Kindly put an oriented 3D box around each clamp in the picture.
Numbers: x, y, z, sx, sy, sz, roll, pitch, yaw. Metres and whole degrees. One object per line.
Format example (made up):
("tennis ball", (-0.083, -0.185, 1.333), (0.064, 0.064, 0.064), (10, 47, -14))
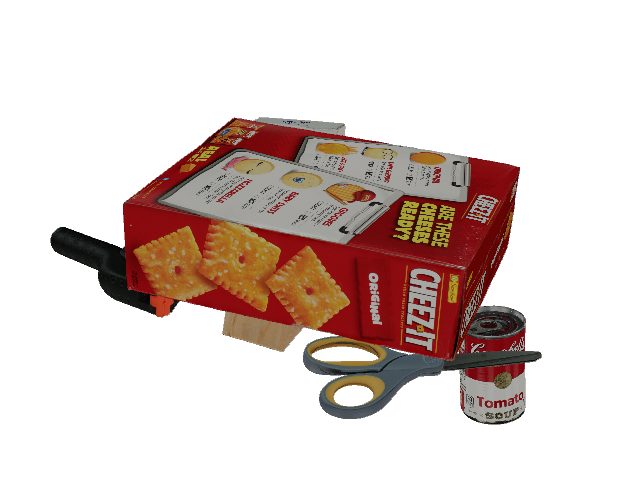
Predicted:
("clamp", (-0.157, 0.019, 0.957), (0.120, 0.039, 0.172), (-16, 31, -30))

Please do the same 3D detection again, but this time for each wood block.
("wood block", (-0.061, 0.026, 1.396), (0.090, 0.206, 0.090), (15, 22, 13))

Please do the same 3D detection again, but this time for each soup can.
("soup can", (0.174, 0.126, 1.085), (0.068, 0.102, 0.068), (-4, 22, 1))

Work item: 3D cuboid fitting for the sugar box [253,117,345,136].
("sugar box", (-0.027, -0.034, 1.089), (0.093, 0.176, 0.048), (5, 16, 13))

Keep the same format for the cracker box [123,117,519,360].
("cracker box", (0.006, -0.008, 0.690), (0.214, 0.072, 0.164), (12, 28, 17))

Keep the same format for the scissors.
("scissors", (0.083, 0.115, 0.884), (0.202, 0.016, 0.096), (6, 39, 5))
